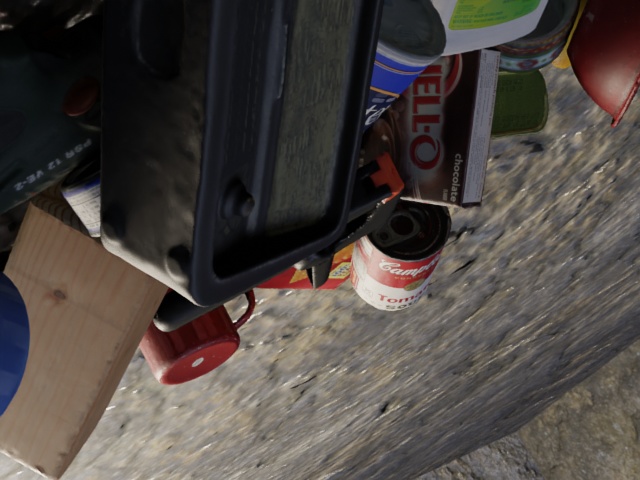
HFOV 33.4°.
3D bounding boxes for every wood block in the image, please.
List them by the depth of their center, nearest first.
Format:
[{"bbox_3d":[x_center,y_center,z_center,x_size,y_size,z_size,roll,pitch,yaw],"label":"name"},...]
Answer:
[{"bbox_3d":[-0.165,0.052,0.714,0.206,0.091,0.090,-59,-178,34],"label":"wood block"}]

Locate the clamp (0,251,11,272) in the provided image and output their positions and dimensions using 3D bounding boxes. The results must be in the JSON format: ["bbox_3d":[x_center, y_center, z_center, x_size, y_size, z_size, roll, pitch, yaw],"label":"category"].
[{"bbox_3d":[-0.282,0.076,0.732,0.172,0.039,0.120,-38,-179,28],"label":"clamp"}]

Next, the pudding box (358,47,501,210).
[{"bbox_3d":[0.074,-0.083,0.749,0.090,0.113,0.039,11,-168,36],"label":"pudding box"}]

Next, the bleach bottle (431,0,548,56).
[{"bbox_3d":[0.112,-0.214,0.604,0.102,0.068,0.251,-14,153,-16],"label":"bleach bottle"}]

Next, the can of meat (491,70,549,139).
[{"bbox_3d":[0.113,-0.104,0.817,0.101,0.057,0.084,-12,-168,-41],"label":"can of meat"}]

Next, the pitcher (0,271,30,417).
[{"bbox_3d":[-0.270,0.035,0.518,0.145,0.149,0.242,-56,146,3],"label":"pitcher"}]

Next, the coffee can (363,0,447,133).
[{"bbox_3d":[-0.008,-0.102,0.645,0.102,0.103,0.141,-6,150,-48],"label":"coffee can"}]

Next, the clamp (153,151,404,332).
[{"bbox_3d":[-0.005,0.001,0.758,0.164,0.036,0.210,-13,162,-48],"label":"clamp"}]

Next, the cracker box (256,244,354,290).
[{"bbox_3d":[-0.006,-0.029,0.867,0.164,0.072,0.213,-41,157,26],"label":"cracker box"}]

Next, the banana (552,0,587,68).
[{"bbox_3d":[0.242,-0.206,0.809,0.198,0.069,0.037,-35,-156,31],"label":"banana"}]

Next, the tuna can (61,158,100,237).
[{"bbox_3d":[-0.104,-0.040,0.608,0.086,0.033,0.086,-30,-163,10],"label":"tuna can"}]

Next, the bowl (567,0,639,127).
[{"bbox_3d":[0.215,-0.162,0.741,0.162,0.055,0.162,-62,171,-19],"label":"bowl"}]

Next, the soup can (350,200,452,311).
[{"bbox_3d":[0.061,0.007,0.842,0.068,0.068,0.102,-24,158,-16],"label":"soup can"}]

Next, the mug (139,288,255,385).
[{"bbox_3d":[-0.112,0.069,0.939,0.117,0.081,0.093,-27,160,-9],"label":"mug"}]
